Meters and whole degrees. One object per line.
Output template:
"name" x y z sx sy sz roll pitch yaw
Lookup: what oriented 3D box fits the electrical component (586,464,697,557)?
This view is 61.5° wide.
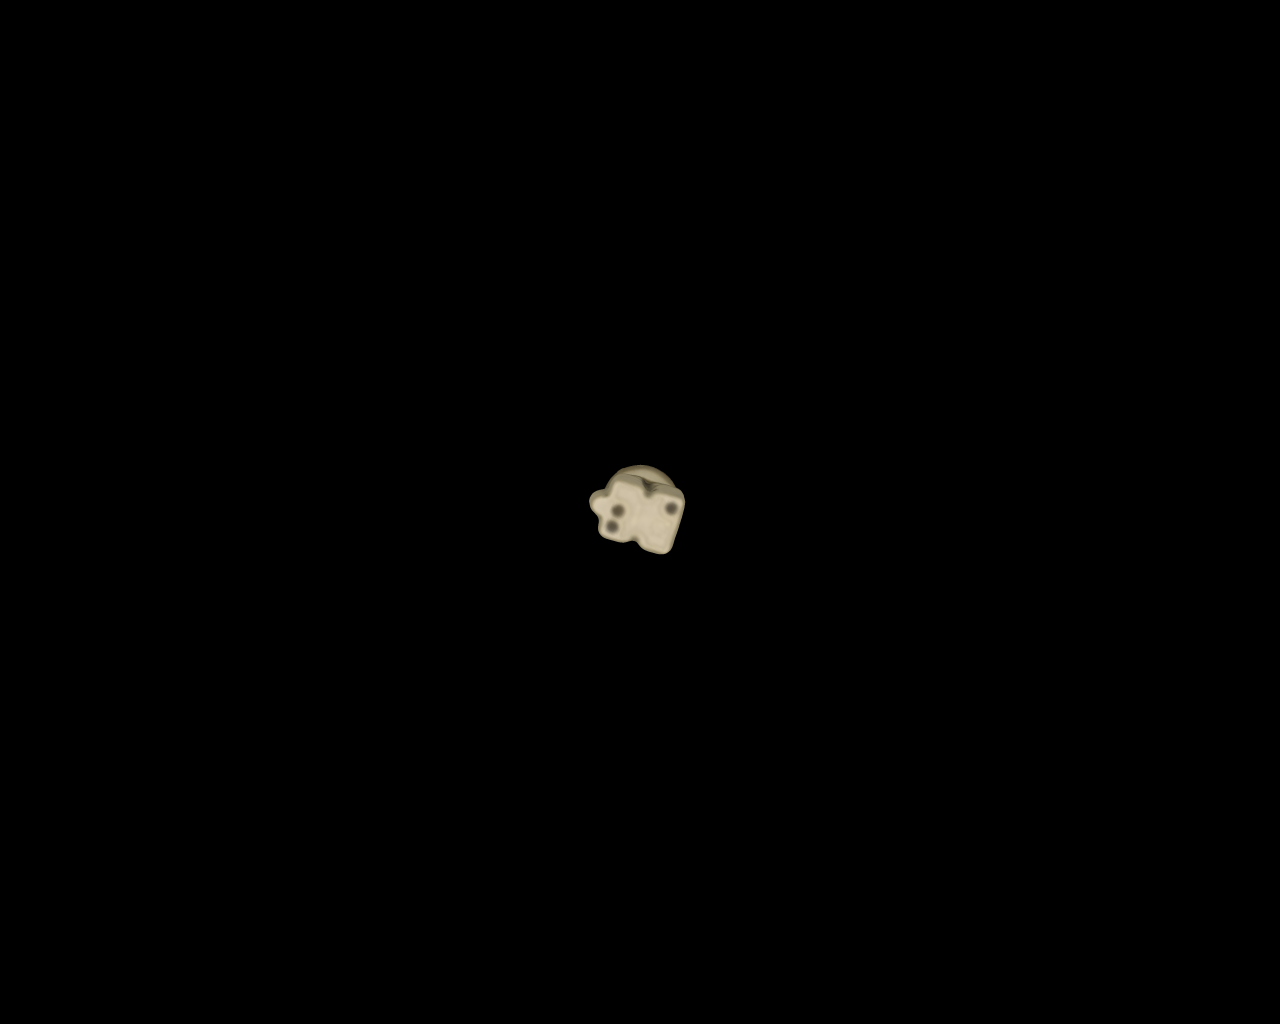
"electrical component" 0.001 -0.003 0.650 0.066 0.048 0.055 18 11 -4
